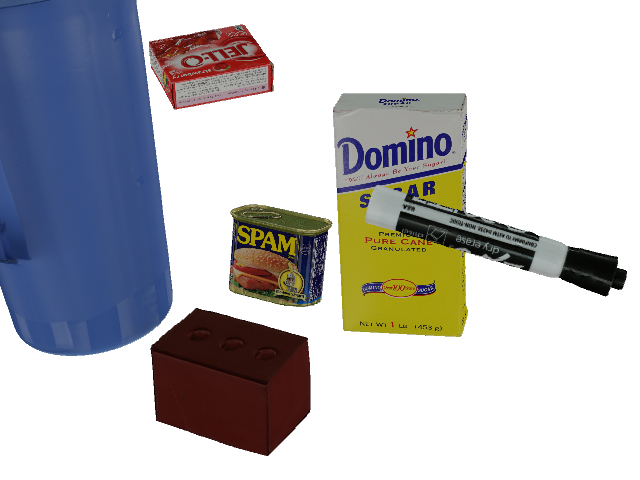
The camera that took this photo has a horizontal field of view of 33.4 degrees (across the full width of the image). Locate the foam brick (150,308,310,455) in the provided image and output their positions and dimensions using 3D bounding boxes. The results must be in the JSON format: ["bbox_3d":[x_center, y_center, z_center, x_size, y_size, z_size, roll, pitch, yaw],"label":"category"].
[{"bbox_3d":[-0.051,0.080,0.614,0.078,0.051,0.052,13,27,22],"label":"foam brick"}]

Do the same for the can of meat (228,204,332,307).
[{"bbox_3d":[-0.043,0.016,1.084,0.102,0.084,0.057,13,18,25],"label":"can of meat"}]

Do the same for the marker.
[{"bbox_3d":[0.080,0.000,0.492,0.121,0.020,0.020,17,3,9],"label":"marker"}]

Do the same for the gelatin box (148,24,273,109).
[{"bbox_3d":[-0.092,-0.147,0.896,0.089,0.030,0.073,-14,41,-16],"label":"gelatin box"}]

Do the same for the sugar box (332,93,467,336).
[{"bbox_3d":[0.060,-0.018,0.779,0.093,0.176,0.048,1,25,12],"label":"sugar box"}]

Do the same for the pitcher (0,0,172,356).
[{"bbox_3d":[-0.170,-0.048,0.663,0.149,0.243,0.145,-11,28,-9],"label":"pitcher"}]
